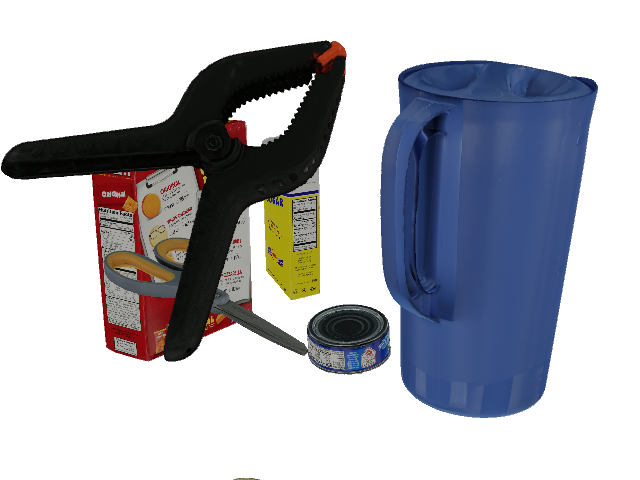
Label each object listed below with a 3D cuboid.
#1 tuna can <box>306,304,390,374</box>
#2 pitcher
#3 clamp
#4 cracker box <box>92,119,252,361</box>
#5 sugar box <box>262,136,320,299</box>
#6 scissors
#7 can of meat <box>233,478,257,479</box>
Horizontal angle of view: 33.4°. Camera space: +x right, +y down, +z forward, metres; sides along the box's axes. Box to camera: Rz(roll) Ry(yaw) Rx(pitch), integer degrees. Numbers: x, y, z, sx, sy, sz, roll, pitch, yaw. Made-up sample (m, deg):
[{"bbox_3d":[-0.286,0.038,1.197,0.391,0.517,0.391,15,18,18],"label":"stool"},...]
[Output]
[{"bbox_3d":[0.029,0.100,1.092,0.086,0.034,0.086,-3,26,2],"label":"tuna can"},{"bbox_3d":[0.109,0.001,0.752,0.149,0.243,0.145,0,20,-3],"label":"pitcher"},{"bbox_3d":[-0.059,-0.040,0.630,0.210,0.164,0.036,-33,-15,-12],"label":"clamp"},{"bbox_3d":[-0.147,-0.006,1.076,0.072,0.214,0.163,9,18,35],"label":"cracker box"},{"bbox_3d":[-0.035,-0.028,1.270,0.048,0.176,0.093,-12,26,-19],"label":"sugar box"},{"bbox_3d":[-0.079,0.038,0.850,0.202,0.016,0.096,17,30,22],"label":"scissors"},{"bbox_3d":[-0.030,0.237,0.815,0.102,0.084,0.057,9,14,9],"label":"can of meat"}]
